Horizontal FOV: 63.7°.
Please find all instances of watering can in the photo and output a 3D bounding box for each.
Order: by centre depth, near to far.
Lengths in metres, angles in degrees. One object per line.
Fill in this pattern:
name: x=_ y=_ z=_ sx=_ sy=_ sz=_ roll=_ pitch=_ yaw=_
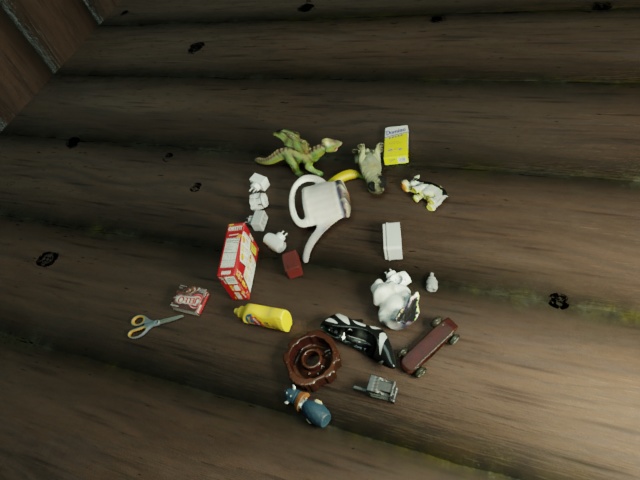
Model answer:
watering can: x=0.006 y=-0.094 z=1.864 sx=0.224 sy=0.102 sz=0.354 roll=-13 pitch=64 yaw=5

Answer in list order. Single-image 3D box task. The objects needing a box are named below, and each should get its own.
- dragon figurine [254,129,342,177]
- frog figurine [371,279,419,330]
dragon figurine: x=-0.109 y=-0.358 z=2.013 sx=0.410 sy=0.238 sz=0.125 roll=5 pitch=61 yaw=18
frog figurine: x=0.219 y=0.195 z=1.575 sx=0.160 sy=0.121 sz=0.138 roll=20 pitch=75 yaw=47
